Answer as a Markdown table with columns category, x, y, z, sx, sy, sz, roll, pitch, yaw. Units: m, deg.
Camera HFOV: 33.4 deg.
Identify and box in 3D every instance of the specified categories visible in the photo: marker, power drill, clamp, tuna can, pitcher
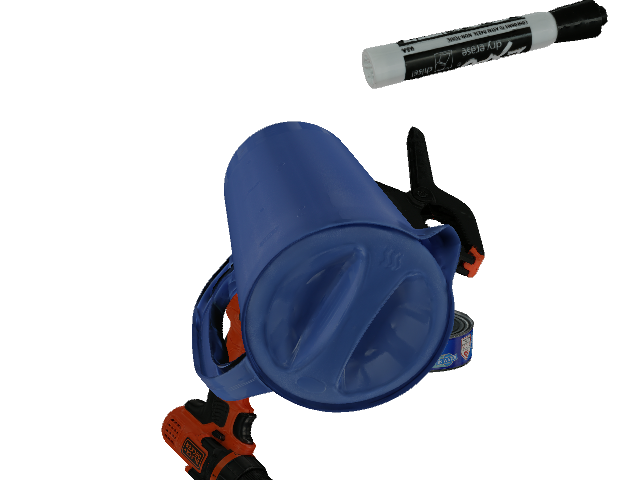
| category | x | y | z | sx | sy | sz | roll | pitch | yaw |
| --- | --- | --- | --- | --- | --- | --- | --- | --- | --- |
| marker | 0.079 | -0.094 | 0.504 | 0.121 | 0.020 | 0.020 | -15 | 3 | -11 |
| power drill | -0.066 | 0.157 | 1.012 | 0.057 | 0.188 | 0.185 | 14 | 12 | -47 |
| clamp | 0.094 | -0.039 | 1.157 | 0.164 | 0.210 | 0.036 | -15 | -36 | -29 |
| tuna can | 0.092 | 0.087 | 0.943 | 0.086 | 0.034 | 0.086 | 0 | 14 | 0 |
| pitcher | -0.012 | 0.008 | 0.751 | 0.149 | 0.145 | 0.243 | 6 | 23 | -14 |
